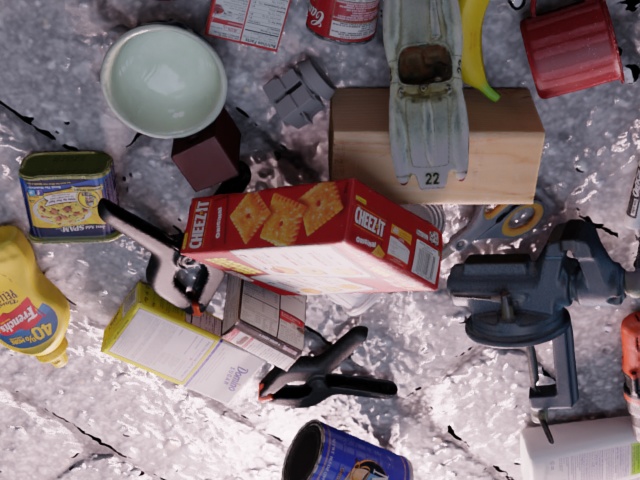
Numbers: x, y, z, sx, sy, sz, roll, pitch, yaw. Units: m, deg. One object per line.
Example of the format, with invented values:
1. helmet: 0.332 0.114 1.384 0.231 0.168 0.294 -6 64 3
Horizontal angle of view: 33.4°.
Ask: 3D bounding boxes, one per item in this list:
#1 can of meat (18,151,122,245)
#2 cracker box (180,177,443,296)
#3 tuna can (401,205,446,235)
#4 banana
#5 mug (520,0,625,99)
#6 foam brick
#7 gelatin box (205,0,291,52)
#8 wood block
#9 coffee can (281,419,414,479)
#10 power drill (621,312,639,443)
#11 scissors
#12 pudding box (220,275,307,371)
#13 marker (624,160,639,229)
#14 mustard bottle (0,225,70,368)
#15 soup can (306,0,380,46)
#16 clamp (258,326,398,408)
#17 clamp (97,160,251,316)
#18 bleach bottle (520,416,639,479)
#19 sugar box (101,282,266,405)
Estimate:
1. can of meat: -0.265 -0.046 1.135 0.102 0.057 0.084 -2 125 -1
2. cracker box: -0.007 0.001 1.084 0.214 0.072 0.164 -4 160 39
3. tuna can: 0.094 -0.027 1.174 0.086 0.033 0.086 -1 126 -1
4. banana: 0.158 -0.229 1.023 0.069 0.037 0.198 5 125 -4
5. mug: 0.238 -0.195 1.025 0.081 0.093 0.117 -15 110 15
6. foam brick: -0.115 -0.097 1.088 0.053 0.078 0.051 -22 126 14
7. gelatin box: -0.066 -0.231 1.020 0.073 0.030 0.089 11 126 -11
8. wood block: 0.113 -0.095 1.089 0.206 0.091 0.090 0 127 -2
9. coffee can: 0.035 0.304 1.375 0.140 0.103 0.103 26 121 -19
10. power drill: 0.462 0.162 1.295 0.187 0.057 0.184 -11 115 4
11. scissors: 0.171 0.004 1.183 0.096 0.016 0.202 29 110 -36
12. pudding box: -0.061 0.080 1.200 0.090 0.113 0.039 29 123 -21
13. marker: 0.352 -0.065 1.162 0.020 0.020 0.121 0 126 -2
14. mustard bottle: -0.342 0.076 1.222 0.096 0.058 0.191 -19 125 9
15. soup can: 0.027 -0.241 0.992 0.068 0.068 0.102 6 126 -6
16. clamp: 0.009 0.174 1.318 0.172 0.039 0.120 -23 119 22
17. clamp: -0.140 0.004 1.174 0.164 0.036 0.210 -20 139 -8
18. bleach bottle: 0.392 0.277 1.392 0.251 0.068 0.102 -8 126 2
19. sugar box: -0.161 0.125 1.273 0.176 0.048 0.093 26 122 -24
